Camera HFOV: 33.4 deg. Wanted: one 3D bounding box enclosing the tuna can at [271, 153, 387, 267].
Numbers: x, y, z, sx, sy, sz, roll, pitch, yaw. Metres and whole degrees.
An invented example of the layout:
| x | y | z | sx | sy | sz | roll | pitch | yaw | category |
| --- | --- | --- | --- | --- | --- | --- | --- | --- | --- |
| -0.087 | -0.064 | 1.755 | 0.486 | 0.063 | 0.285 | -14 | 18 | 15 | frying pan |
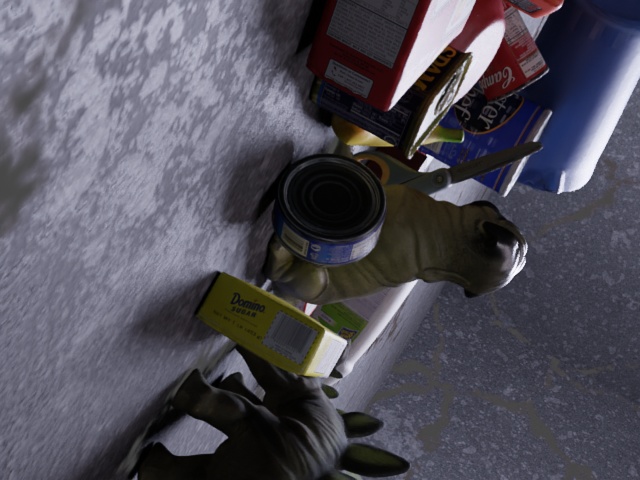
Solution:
| x | y | z | sx | sy | sz | roll | pitch | yaw | category |
| --- | --- | --- | --- | --- | --- | --- | --- | --- | --- |
| 0.007 | -0.024 | 0.812 | 0.086 | 0.086 | 0.034 | -54 | 167 | -33 | tuna can |

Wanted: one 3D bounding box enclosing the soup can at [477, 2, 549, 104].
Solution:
| x | y | z | sx | sy | sz | roll | pitch | yaw | category |
| --- | --- | --- | --- | --- | --- | --- | --- | --- | --- |
| 0.171 | -0.195 | 1.047 | 0.068 | 0.102 | 0.068 | -30 | -170 | 6 | soup can |

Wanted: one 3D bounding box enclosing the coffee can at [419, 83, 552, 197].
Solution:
| x | y | z | sx | sy | sz | roll | pitch | yaw | category |
| --- | --- | --- | --- | --- | --- | --- | --- | --- | --- |
| 0.158 | -0.123 | 1.129 | 0.102 | 0.140 | 0.103 | -57 | 169 | -17 | coffee can |

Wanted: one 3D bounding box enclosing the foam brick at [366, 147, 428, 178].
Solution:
| x | y | z | sx | sy | sz | roll | pitch | yaw | category |
| --- | --- | --- | --- | --- | --- | --- | --- | --- | --- |
| 0.071 | -0.060 | 1.132 | 0.078 | 0.051 | 0.053 | -56 | 169 | -25 | foam brick |

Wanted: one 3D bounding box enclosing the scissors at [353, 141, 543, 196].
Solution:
| x | y | z | sx | sy | sz | roll | pitch | yaw | category |
| --- | --- | --- | --- | --- | --- | --- | --- | --- | --- |
| 0.094 | -0.067 | 0.956 | 0.202 | 0.096 | 0.016 | -36 | 165 | 28 | scissors |

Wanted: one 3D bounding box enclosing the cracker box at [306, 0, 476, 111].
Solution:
| x | y | z | sx | sy | sz | roll | pitch | yaw | category |
| --- | --- | --- | --- | --- | --- | --- | --- | --- | --- |
| 0.076 | -0.210 | 0.675 | 0.164 | 0.072 | 0.214 | -49 | 164 | -51 | cracker box |

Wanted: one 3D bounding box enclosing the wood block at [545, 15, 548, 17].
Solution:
| x | y | z | sx | sy | sz | roll | pitch | yaw | category |
| --- | --- | --- | --- | --- | --- | --- | --- | --- | --- |
| 0.256 | -0.327 | 1.191 | 0.090 | 0.091 | 0.206 | -61 | 170 | 2 | wood block |

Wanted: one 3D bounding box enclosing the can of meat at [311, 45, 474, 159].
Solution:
| x | y | z | sx | sy | sz | roll | pitch | yaw | category |
| --- | --- | --- | --- | --- | --- | --- | --- | --- | --- |
| 0.053 | -0.117 | 0.780 | 0.102 | 0.084 | 0.057 | -50 | 165 | -46 | can of meat |

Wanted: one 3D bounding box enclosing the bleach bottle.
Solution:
| x | y | z | sx | sy | sz | roll | pitch | yaw | category |
| --- | --- | --- | --- | --- | --- | --- | --- | --- | --- |
| 0.035 | 0.069 | 1.236 | 0.251 | 0.103 | 0.068 | -54 | 164 | 3 | bleach bottle |

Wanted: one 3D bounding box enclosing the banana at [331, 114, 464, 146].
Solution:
| x | y | z | sx | sy | sz | roll | pitch | yaw | category |
| --- | --- | --- | --- | --- | --- | --- | --- | --- | --- |
| 0.052 | -0.097 | 0.885 | 0.197 | 0.070 | 0.037 | -7 | 94 | -59 | banana |

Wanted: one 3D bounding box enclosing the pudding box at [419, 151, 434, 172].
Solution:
| x | y | z | sx | sy | sz | roll | pitch | yaw | category |
| --- | --- | --- | --- | --- | --- | --- | --- | --- | --- |
| 0.135 | -0.138 | 1.272 | 0.113 | 0.039 | 0.090 | -50 | 167 | -39 | pudding box |

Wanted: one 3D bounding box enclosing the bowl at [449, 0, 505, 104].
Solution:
| x | y | z | sx | sy | sz | roll | pitch | yaw | category |
| --- | --- | --- | --- | --- | --- | --- | --- | --- | --- |
| 0.114 | -0.170 | 0.942 | 0.162 | 0.055 | 0.162 | -45 | 162 | -19 | bowl |

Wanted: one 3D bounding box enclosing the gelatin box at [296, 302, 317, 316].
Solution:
| x | y | z | sx | sy | sz | roll | pitch | yaw | category |
| --- | --- | --- | --- | --- | --- | --- | --- | --- | --- |
| -0.007 | 0.034 | 1.070 | 0.073 | 0.030 | 0.089 | -53 | 167 | -29 | gelatin box |

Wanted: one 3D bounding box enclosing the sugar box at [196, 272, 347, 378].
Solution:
| x | y | z | sx | sy | sz | roll | pitch | yaw | category |
| --- | --- | --- | --- | --- | --- | --- | --- | --- | --- |
| -0.033 | 0.072 | 0.863 | 0.048 | 0.093 | 0.176 | -61 | 171 | -1 | sugar box |

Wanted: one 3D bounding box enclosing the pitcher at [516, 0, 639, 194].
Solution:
| x | y | z | sx | sy | sz | roll | pitch | yaw | category |
| --- | --- | --- | --- | --- | --- | --- | --- | --- | --- |
| 0.280 | -0.183 | 1.176 | 0.144 | 0.149 | 0.243 | -28 | 153 | -32 | pitcher |

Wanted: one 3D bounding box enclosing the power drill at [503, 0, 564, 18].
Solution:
| x | y | z | sx | sy | sz | roll | pitch | yaw | category |
| --- | --- | --- | --- | --- | --- | --- | --- | --- | --- |
| 0.226 | -0.291 | 0.928 | 0.188 | 0.057 | 0.184 | -59 | -177 | 3 | power drill |
